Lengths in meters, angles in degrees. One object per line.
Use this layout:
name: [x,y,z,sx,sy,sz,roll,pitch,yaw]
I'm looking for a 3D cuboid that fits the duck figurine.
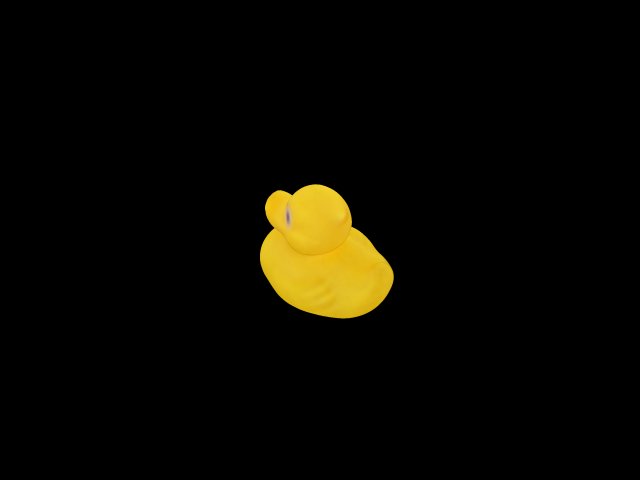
duck figurine: [0.004,0.001,0.400,0.104,0.086,0.078,27,57,20]
